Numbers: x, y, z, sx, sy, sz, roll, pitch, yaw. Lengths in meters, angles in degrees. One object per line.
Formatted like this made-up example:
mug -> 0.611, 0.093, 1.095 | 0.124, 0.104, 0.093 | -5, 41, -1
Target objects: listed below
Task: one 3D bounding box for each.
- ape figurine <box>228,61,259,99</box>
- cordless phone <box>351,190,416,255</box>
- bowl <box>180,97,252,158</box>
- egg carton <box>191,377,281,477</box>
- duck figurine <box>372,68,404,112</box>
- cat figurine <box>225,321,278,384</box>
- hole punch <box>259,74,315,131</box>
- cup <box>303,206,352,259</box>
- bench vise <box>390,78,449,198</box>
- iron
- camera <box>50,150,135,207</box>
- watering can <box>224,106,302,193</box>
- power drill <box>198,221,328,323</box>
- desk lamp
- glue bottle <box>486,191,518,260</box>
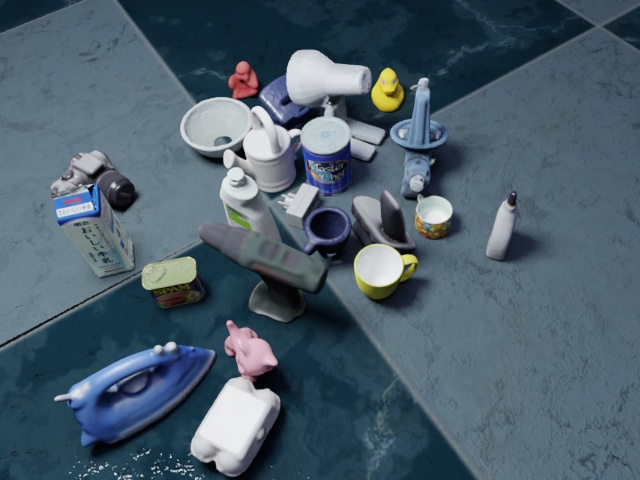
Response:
ape figurine -> -0.186, -0.398, 1.409 | 0.077, 0.092, 0.076 | 31, 64, 23
cordless phone -> 0.120, -0.054, 1.099 | 0.094, 0.185, 0.147 | -29, 59, -14
bowl -> -0.231, -0.247, 1.322 | 0.167, 0.075, 0.167 | -2, 56, 3
egg carton -> -0.137, 0.307, 0.948 | 0.107, 0.069, 0.150 | 21, 60, 17
duck figurine -> 0.162, -0.371, 1.367 | 0.077, 0.086, 0.104 | -1, 56, 4
cat figurine -> -0.124, 0.192, 0.995 | 0.067, 0.118, 0.127 | -33, 60, -16
hole punch -> -0.075, -0.323, 1.351 | 0.101, 0.091, 0.109 | 38, 67, 26
cup -> 0.010, 0.004, 1.124 | 0.091, 0.095, 0.118 | 31, 64, 23
bench vise -> 0.215, -0.204, 1.171 | 0.121, 0.220, 0.207 | -11, 56, -3
iron -> -0.307, 0.232, 0.968 | 0.258, 0.141, 0.118 | -29, 59, -15
camera -> -0.485, -0.119, 1.241 | 0.136, 0.101, 0.143 | 27, 62, 20
watering can -> -0.115, -0.192, 1.205 | 0.100, 0.194, 0.173 | 32, 64, 23
power drill -> -0.096, 0.061, 1.025 | 0.229, 0.209, 0.076 | 15, 59, 14
desk lamp -> 0.038, -0.304, 1.256 | 0.202, 0.214, 0.118 | 20, 60, 17
glue bottle -> 0.348, -0.036, 1.077 | 0.037, 0.173, 0.078 | 13, 58, 13
